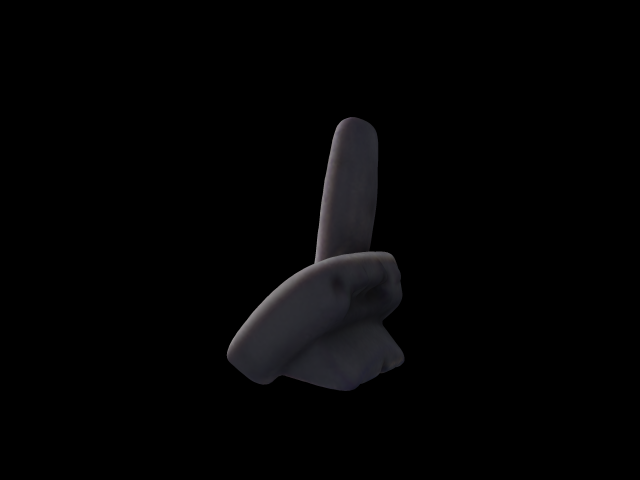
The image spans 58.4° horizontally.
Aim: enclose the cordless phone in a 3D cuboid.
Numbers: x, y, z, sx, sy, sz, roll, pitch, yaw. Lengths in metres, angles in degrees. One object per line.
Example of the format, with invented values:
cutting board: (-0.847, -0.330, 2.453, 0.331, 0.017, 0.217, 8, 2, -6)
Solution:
cordless phone: (0.004, 0.001, 0.400, 0.094, 0.185, 0.148, 0, 0, 21)
